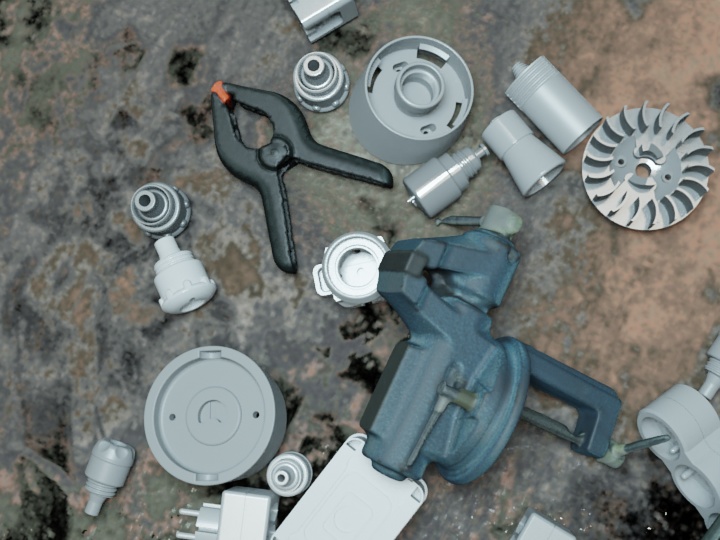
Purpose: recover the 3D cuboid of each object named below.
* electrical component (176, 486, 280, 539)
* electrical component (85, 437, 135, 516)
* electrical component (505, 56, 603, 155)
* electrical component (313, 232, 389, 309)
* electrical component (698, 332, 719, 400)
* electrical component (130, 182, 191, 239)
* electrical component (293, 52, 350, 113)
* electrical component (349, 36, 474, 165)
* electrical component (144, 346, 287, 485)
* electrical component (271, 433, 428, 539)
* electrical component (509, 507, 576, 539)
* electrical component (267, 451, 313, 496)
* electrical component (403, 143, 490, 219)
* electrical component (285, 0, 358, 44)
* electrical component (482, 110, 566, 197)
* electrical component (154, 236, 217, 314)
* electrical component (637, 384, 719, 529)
[{"bbox_3d":[-0.109,0.207,0.861,0.077,0.047,0.065,6,84,6],"label":"electrical component"},{"bbox_3d":[-0.209,0.170,0.881,0.035,0.035,0.061,20,88,7],"label":"electrical component"},{"bbox_3d":[0.155,-0.138,0.879,0.043,0.043,0.081,-42,81,-1],"label":"electrical component"},{"bbox_3d":[0.000,0.000,0.870,0.078,0.057,0.058,-12,83,4],"label":"electrical component"},{"bbox_3d":[0.288,0.074,0.847,0.035,0.035,0.061,34,90,8],"label":"electrical component"},{"bbox_3d":[-0.169,-0.052,0.888,0.048,0.062,0.048,-1,84,5],"label":"electrical component"},{"bbox_3d":[-0.035,-0.160,0.889,0.048,0.062,0.048,-1,84,5],"label":"electrical component"},{"bbox_3d":[0.043,-0.141,0.891,0.099,0.064,0.099,2,78,-7],"label":"electrical component"},{"bbox_3d":[-0.111,0.119,0.862,0.108,0.060,0.108,-3,77,13],"label":"electrical component"},{"bbox_3d":[-0.008,0.194,0.848,0.078,0.057,0.113,38,88,8],"label":"electrical component"},{"bbox_3d":[0.150,0.234,0.835,0.077,0.047,0.065,30,87,8],"label":"electrical component"},{"bbox_3d":[-0.058,0.163,0.854,0.035,0.061,0.035,-1,83,5],"label":"electrical component"},{"bbox_3d":[0.071,-0.076,0.881,0.078,0.040,0.040,-36,82,0],"label":"electrical component"},{"bbox_3d":[-0.042,-0.248,0.906,0.056,0.050,0.089,-31,82,2],"label":"electrical component"},{"bbox_3d":[0.131,-0.098,0.878,0.044,0.044,0.065,-38,77,0],"label":"electrical component"},{"bbox_3d":[-0.151,0.002,0.891,0.048,0.048,0.062,-27,75,2],"label":"electrical component"},{"bbox_3d":[0.284,0.147,0.831,0.074,0.052,0.138,-31,81,-21],"label":"electrical component"}]
